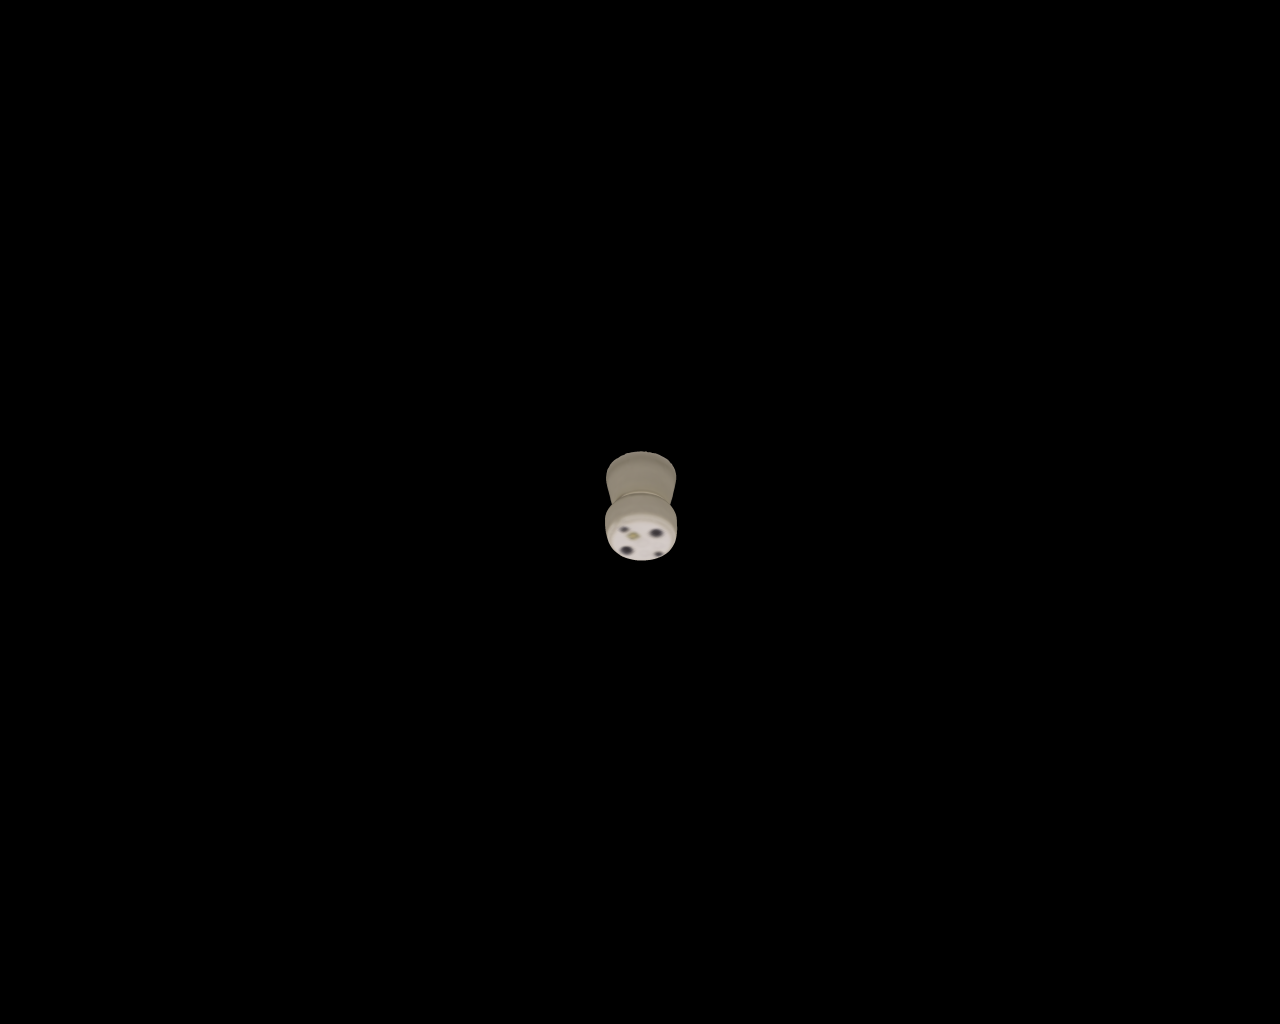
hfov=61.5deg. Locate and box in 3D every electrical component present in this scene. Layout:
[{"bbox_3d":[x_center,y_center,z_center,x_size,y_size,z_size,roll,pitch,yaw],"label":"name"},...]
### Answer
[{"bbox_3d":[0.001,-0.003,0.650,0.045,0.055,0.044,0,-42,0],"label":"electrical component"}]
